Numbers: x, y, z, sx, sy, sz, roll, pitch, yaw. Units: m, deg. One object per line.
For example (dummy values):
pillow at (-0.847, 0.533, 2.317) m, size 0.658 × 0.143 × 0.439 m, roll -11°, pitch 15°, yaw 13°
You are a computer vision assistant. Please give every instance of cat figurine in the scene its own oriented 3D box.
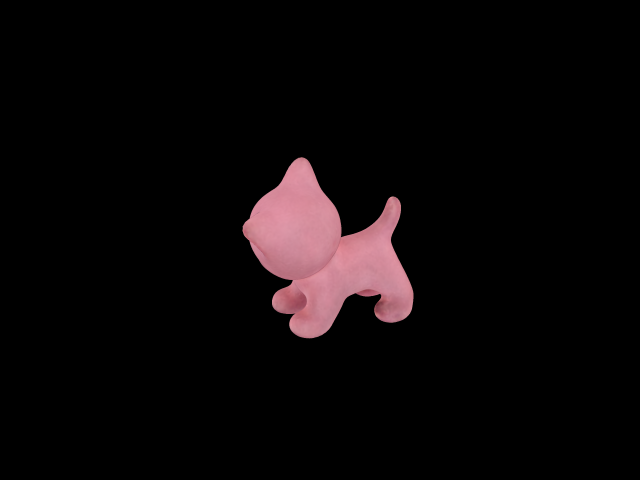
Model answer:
cat figurine at (0.004, 0.001, 0.400) m, size 0.128 × 0.118 × 0.067 m, roll -9°, pitch 24°, yaw -22°
